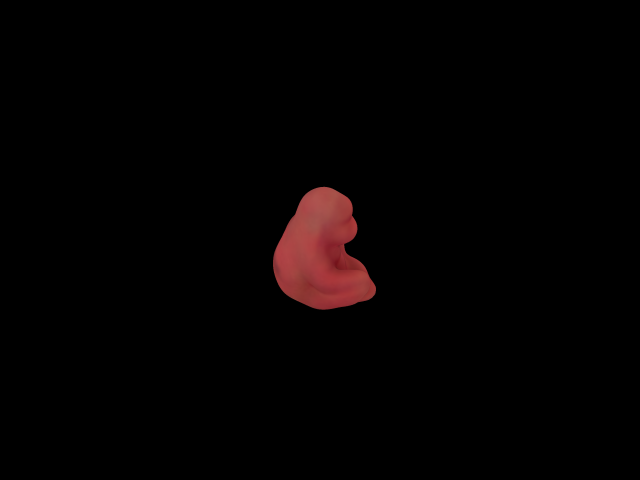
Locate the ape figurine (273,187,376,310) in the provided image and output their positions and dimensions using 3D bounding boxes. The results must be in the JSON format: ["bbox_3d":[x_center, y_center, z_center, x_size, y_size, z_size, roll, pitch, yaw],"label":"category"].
[{"bbox_3d":[0.004,0.001,0.400,0.076,0.092,0.078,0,53,0],"label":"ape figurine"}]
